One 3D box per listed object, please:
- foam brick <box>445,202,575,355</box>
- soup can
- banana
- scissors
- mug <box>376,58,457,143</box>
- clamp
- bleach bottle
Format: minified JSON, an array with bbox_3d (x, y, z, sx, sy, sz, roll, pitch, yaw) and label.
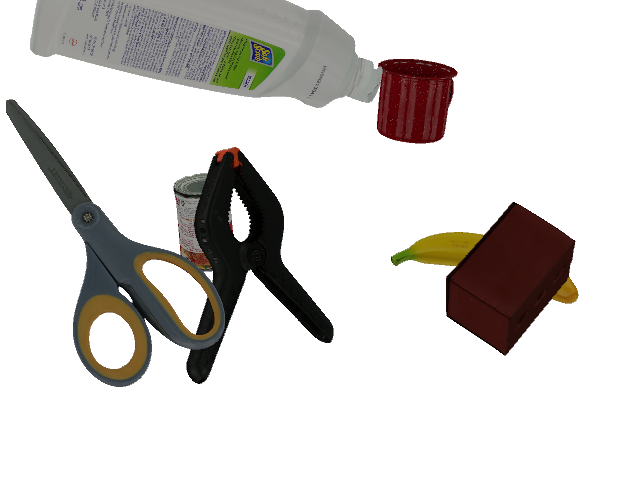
[{"bbox_3d":[0.126,0.026,0.714,0.051,0.078,0.053,33,-24,25],"label":"foam brick"},{"bbox_3d":[-0.141,-0.023,1.297,0.068,0.102,0.068,-2,27,1],"label":"soup can"},{"bbox_3d":[0.176,0.025,1.109,0.198,0.037,0.069,10,48,26],"label":"banana"},{"bbox_3d":[-0.146,0.007,0.636,0.202,0.096,0.016,38,-15,11],"label":"scissors"},{"bbox_3d":[0.118,-0.167,1.267,0.093,0.081,0.117,22,28,36],"label":"mug"},{"bbox_3d":[-0.061,0.019,0.997,0.164,0.210,0.036,-4,-1,-40],"label":"clamp"},{"bbox_3d":[-0.079,-0.148,0.785,0.250,0.068,0.103,16,-34,-12],"label":"bleach bottle"}]
